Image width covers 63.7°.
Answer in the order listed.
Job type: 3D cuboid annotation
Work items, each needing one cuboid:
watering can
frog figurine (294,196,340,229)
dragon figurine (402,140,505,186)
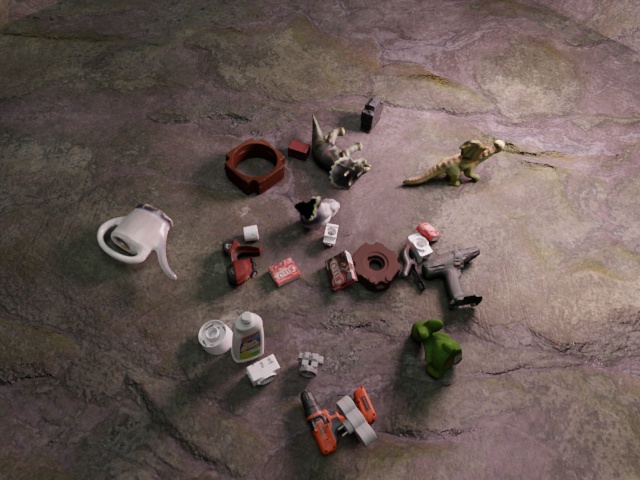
[{"bbox_3d":[-0.583,0.000,1.753,0.349,0.101,0.229,23,56,12],"label":"watering can"},{"bbox_3d":[0.006,-0.094,1.865,0.158,0.135,0.125,16,44,-50],"label":"frog figurine"},{"bbox_3d":[0.532,-0.312,1.980,0.412,0.237,0.124,-15,63,-16],"label":"dragon figurine"}]
